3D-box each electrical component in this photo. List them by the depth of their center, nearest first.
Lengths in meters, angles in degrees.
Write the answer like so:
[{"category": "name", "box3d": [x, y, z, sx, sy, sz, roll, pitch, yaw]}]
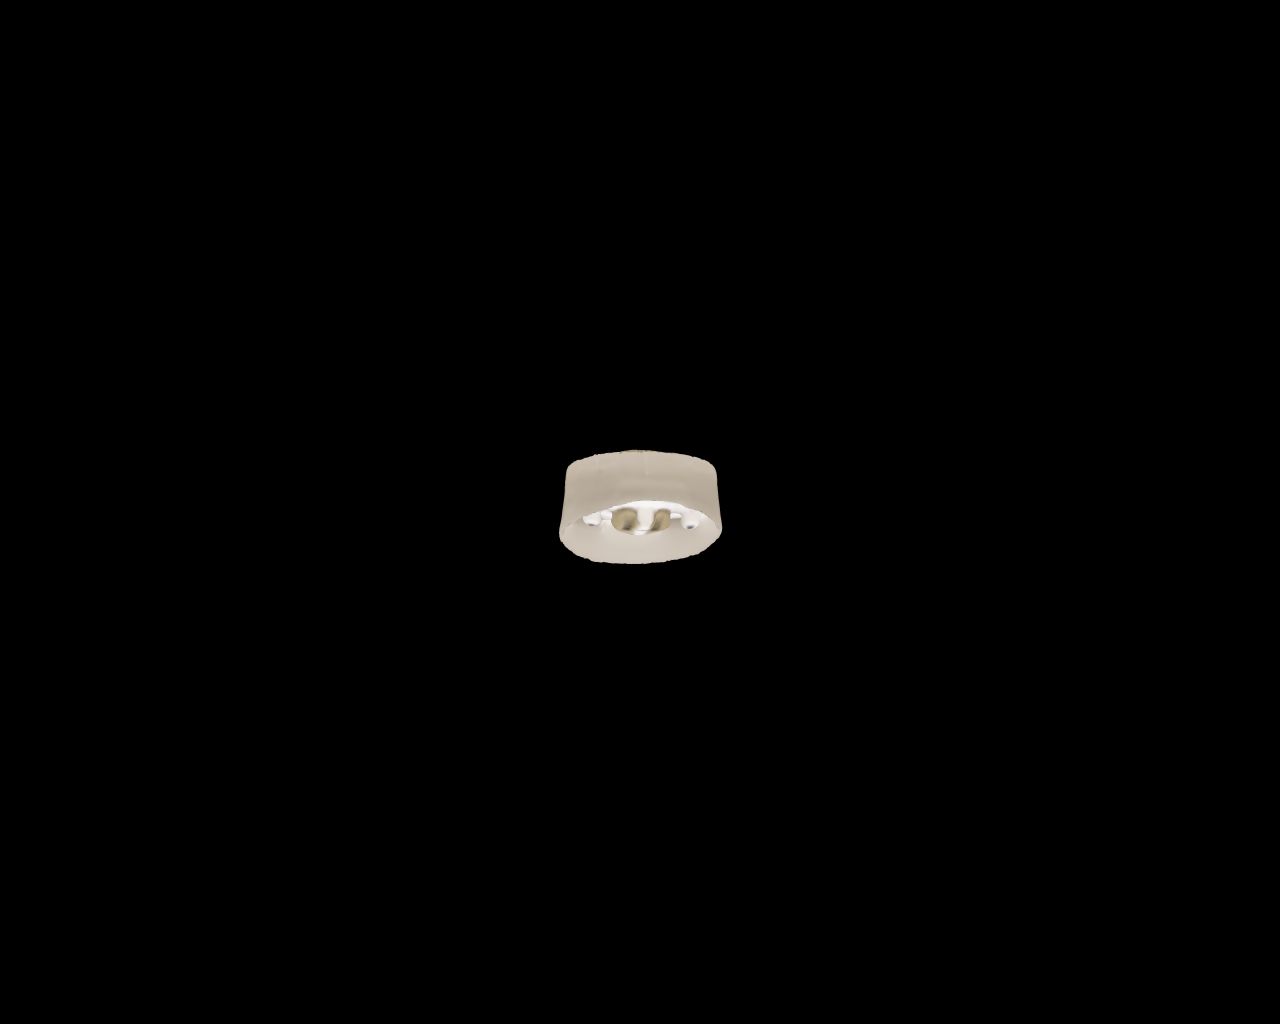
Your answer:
[{"category": "electrical component", "box3d": [0.001, -0.003, 0.650, 0.099, 0.064, 0.099, 0, -10, 0]}]
